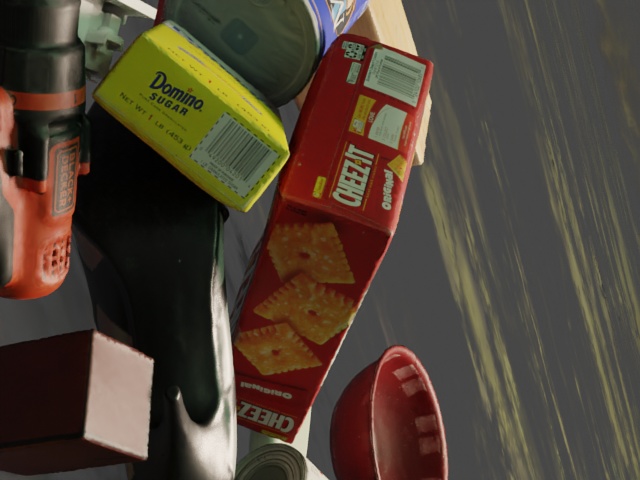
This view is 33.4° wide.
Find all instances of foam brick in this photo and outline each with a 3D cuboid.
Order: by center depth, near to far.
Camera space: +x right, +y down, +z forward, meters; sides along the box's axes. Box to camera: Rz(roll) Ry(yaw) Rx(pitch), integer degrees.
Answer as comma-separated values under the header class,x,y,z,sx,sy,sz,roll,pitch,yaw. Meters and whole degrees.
class,x,y,z,sx,sy,sz,roll,pitch,yaw
foam brick,-0.126,0.080,0.509,0.053,0.078,0.051,40,44,-55

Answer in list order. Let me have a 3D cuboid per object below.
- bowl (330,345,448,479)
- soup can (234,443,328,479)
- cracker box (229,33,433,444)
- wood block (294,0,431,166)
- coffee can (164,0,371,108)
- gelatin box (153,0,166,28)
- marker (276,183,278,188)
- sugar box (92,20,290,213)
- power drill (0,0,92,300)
class,x,y,z,sx,sy,sz,roll,pitch,yaw
bowl,0.052,0.170,0.877,0.162,0.055,0.162,37,47,-55
soup can,-0.012,0.189,0.708,0.102,0.069,0.068,51,36,-36
cracker box,-0.004,0.001,0.679,0.214,0.072,0.164,113,-5,-45
wood block,0.022,-0.160,0.879,0.206,0.091,0.090,65,27,-43
coffee can,-0.029,-0.161,0.714,0.103,0.103,0.140,67,29,-24
gelatin box,-0.079,-0.148,0.761,0.089,0.030,0.073,48,39,-47
marker,-0.016,0.013,0.841,0.020,0.020,0.121,-2,81,-65
sugar box,-0.065,-0.075,0.585,0.093,0.048,0.176,39,11,-12
power drill,-0.162,-0.037,0.441,0.187,0.057,0.184,-37,138,-59
